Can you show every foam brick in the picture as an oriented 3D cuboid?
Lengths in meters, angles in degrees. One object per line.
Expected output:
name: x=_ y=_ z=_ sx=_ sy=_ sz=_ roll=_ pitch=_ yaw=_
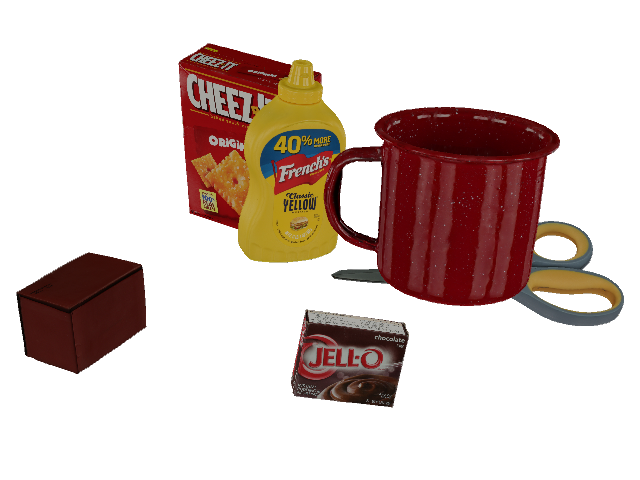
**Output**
foam brick: x=-0.169 y=0.049 z=0.762 sx=0.053 sy=0.051 sz=0.078 roll=13 pitch=29 yaw=29

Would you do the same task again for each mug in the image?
mug: x=0.060 y=-0.019 z=0.553 sx=0.117 sy=0.081 sz=0.093 roll=3 pitch=22 yaw=1

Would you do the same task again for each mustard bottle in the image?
mustard bottle: x=-0.024 y=-0.075 z=1.003 sx=0.096 sy=0.192 sz=0.058 roll=-5 pitch=28 yaw=-20

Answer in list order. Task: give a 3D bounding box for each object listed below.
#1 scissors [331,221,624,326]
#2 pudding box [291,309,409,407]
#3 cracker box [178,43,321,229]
scissors: x=0.112 y=0.012 z=0.743 sx=0.201 sy=0.096 sz=0.016 roll=13 pitch=-43 yaw=-2
pudding box: x=0.031 y=0.127 z=1.146 sx=0.113 sy=0.090 sz=0.039 roll=7 pitch=23 yaw=-9
cracker box: x=-0.084 y=-0.112 z=1.289 sx=0.164 sy=0.214 sz=0.072 roll=19 pitch=39 yaw=25
